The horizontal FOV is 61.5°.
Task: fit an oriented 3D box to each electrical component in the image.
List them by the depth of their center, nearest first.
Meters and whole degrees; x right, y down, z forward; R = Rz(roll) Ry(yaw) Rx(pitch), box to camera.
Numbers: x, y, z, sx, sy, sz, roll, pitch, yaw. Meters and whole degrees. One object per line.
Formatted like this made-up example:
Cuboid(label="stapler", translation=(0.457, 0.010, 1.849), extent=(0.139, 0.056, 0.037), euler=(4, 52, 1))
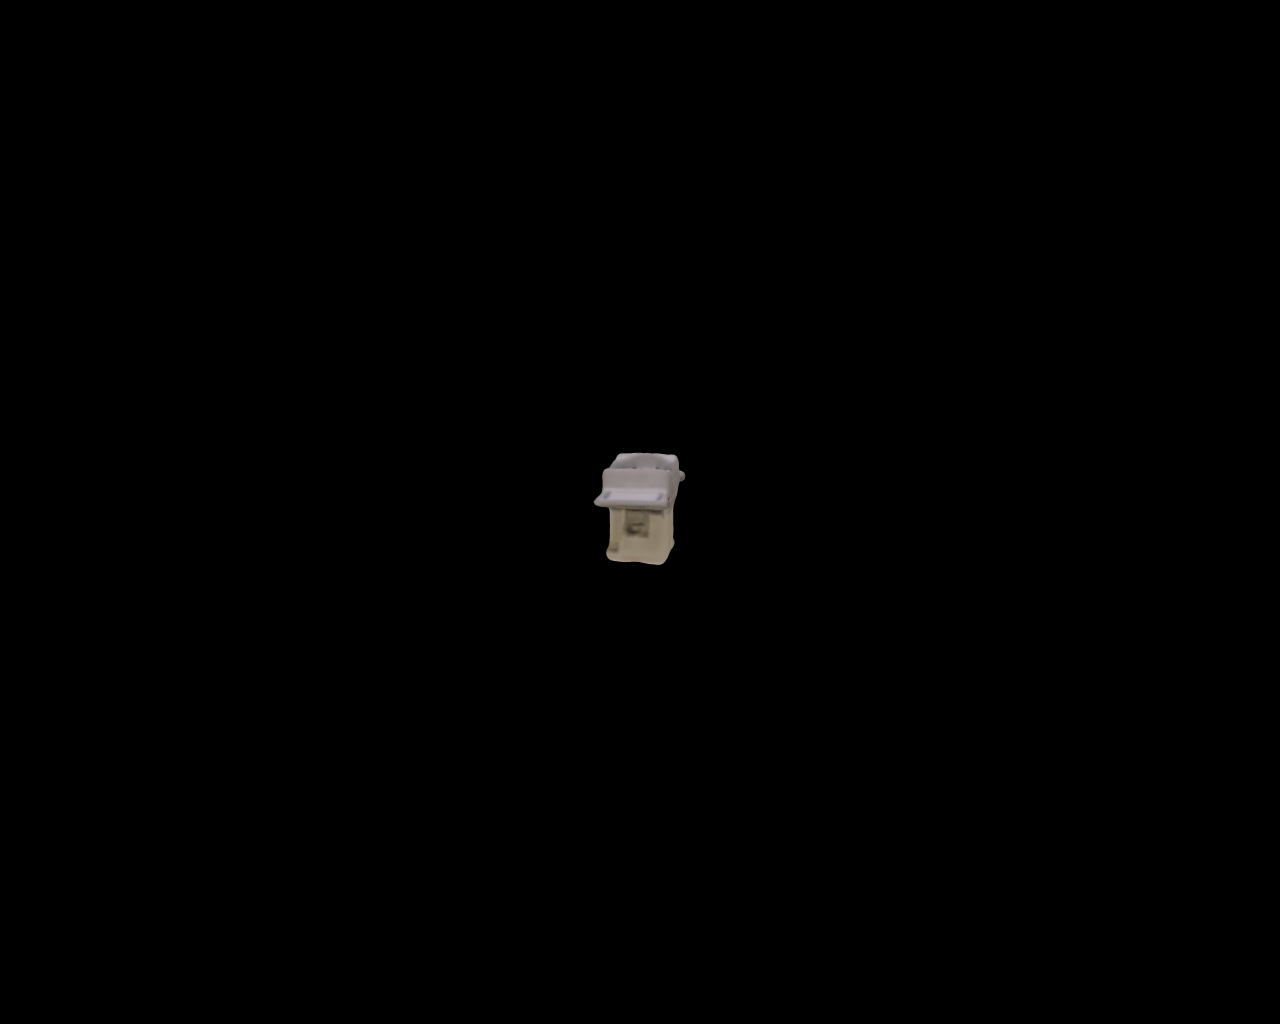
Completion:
Cuboid(label="electrical component", translation=(0.001, -0.003, 0.650), extent=(0.042, 0.063, 0.081), euler=(3, 16, 11))
